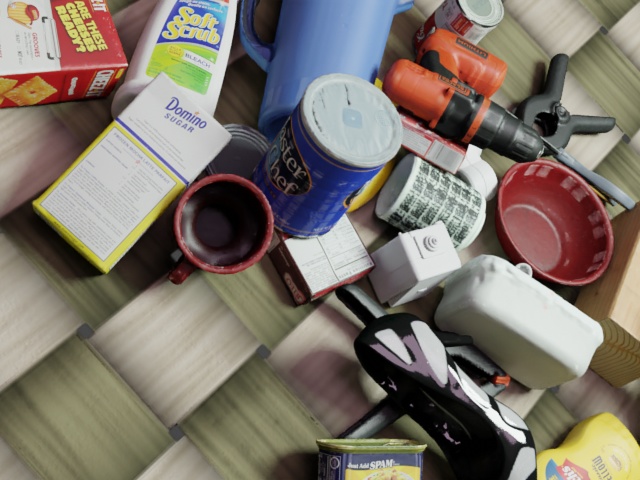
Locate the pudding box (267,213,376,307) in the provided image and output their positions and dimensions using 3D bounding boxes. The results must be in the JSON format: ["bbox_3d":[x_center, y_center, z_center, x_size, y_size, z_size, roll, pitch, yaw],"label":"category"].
[{"bbox_3d":[-0.007,0.001,1.101,0.089,0.039,0.113,-22,79,-35],"label":"pudding box"}]

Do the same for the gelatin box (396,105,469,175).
[{"bbox_3d":[0.118,-0.116,1.156,0.089,0.030,0.073,29,29,-1],"label":"gelatin box"}]

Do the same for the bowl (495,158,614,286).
[{"bbox_3d":[0.260,-0.012,1.239,0.161,0.055,0.162,12,60,-23],"label":"bowl"}]

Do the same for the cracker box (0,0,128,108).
[{"bbox_3d":[-0.315,-0.211,1.025,0.213,0.072,0.164,-11,72,-33],"label":"cracker box"}]

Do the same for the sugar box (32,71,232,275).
[{"bbox_3d":[-0.175,-0.063,1.000,0.093,0.048,0.176,43,77,-4],"label":"sugar box"}]

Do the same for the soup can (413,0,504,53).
[{"bbox_3d":[0.166,-0.256,1.284,0.068,0.102,0.068,12,61,-22],"label":"soup can"}]

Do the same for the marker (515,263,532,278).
[{"bbox_3d":[0.222,0.051,1.159,0.020,0.121,0.020,-4,71,11],"label":"marker"}]

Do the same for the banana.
[{"bbox_3d":[0.056,-0.113,1.198,0.069,0.037,0.198,0,59,3],"label":"banana"}]

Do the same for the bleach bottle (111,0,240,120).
[{"bbox_3d":[-0.143,-0.221,1.128,0.102,0.068,0.250,19,56,-17],"label":"bleach bottle"}]

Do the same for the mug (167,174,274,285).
[{"bbox_3d":[-0.104,-0.005,1.018,0.093,0.082,0.117,37,82,-11],"label":"mug"}]

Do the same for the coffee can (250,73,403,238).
[{"bbox_3d":[0.004,-0.079,1.035,0.102,0.140,0.103,13,56,-20],"label":"coffee can"}]

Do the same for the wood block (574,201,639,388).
[{"bbox_3d":[0.368,0.055,1.242,0.091,0.090,0.205,38,54,-8],"label":"wood block"}]

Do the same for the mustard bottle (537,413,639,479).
[{"bbox_3d":[0.254,0.258,1.098,0.191,0.058,0.096,-23,82,-34],"label":"mustard bottle"}]

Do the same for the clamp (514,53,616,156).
[{"bbox_3d":[0.291,-0.165,1.344,0.171,0.039,0.120,-26,79,-35],"label":"clamp"}]

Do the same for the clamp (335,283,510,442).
[{"bbox_3d":[0.101,0.126,1.091,0.209,0.036,0.164,2,75,-28],"label":"clamp"}]

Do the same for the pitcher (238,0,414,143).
[{"bbox_3d":[-0.002,-0.210,1.164,0.144,0.149,0.242,45,48,-45],"label":"pitcher"}]

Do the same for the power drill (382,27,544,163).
[{"bbox_3d":[0.165,-0.163,1.182,0.184,0.057,0.187,29,27,-3],"label":"power drill"}]

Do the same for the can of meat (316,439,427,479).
[{"bbox_3d":[0.046,0.229,0.990,0.102,0.058,0.084,5,84,-25],"label":"can of meat"}]

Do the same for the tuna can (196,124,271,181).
[{"bbox_3d":[-0.086,-0.075,1.100,0.086,0.034,0.086,12,61,-23],"label":"tuna can"}]

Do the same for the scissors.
[{"bbox_3d":[0.304,-0.090,1.271,0.201,0.096,0.016,33,95,-33],"label":"scissors"}]
